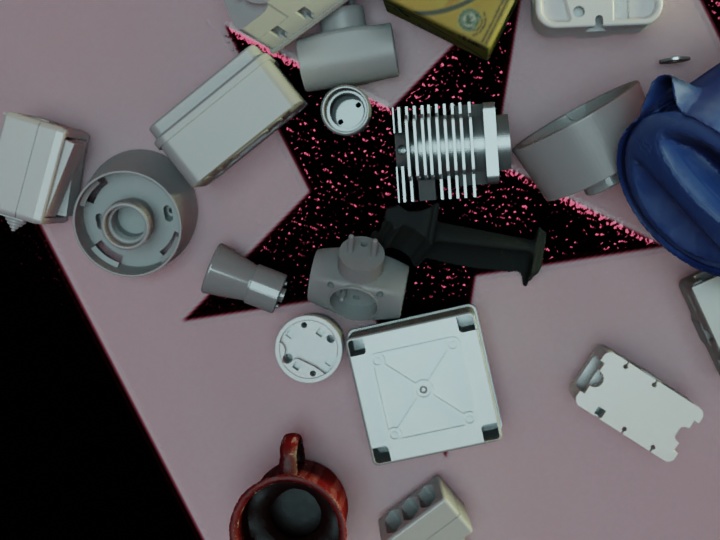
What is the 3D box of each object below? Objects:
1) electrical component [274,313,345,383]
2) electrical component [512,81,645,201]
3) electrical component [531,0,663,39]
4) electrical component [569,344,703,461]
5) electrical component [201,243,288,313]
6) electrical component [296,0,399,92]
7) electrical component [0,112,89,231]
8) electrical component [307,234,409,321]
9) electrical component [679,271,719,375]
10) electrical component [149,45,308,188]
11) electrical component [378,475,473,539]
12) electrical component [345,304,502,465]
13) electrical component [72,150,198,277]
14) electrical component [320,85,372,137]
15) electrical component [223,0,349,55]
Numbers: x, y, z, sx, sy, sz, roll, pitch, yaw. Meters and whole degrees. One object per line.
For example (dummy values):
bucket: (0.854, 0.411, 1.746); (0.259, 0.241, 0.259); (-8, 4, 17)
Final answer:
electrical component: (-0.039, 0.062, 0.885); (0.055, 0.047, 0.055); (0, 94, 5)
electrical component: (0.179, -0.093, 0.829); (0.108, 0.108, 0.060); (-29, 97, 6)
electrical component: (0.183, -0.213, 0.842); (0.095, 0.059, 0.053); (-1, 94, 5)
electrical component: (0.219, 0.104, 0.861); (0.089, 0.056, 0.050); (33, 96, 2)
electrical component: (-0.093, 0.010, 0.889); (0.065, 0.044, 0.044); (21, 95, -2)
electrical component: (-0.012, -0.189, 0.867); (0.077, 0.044, 0.079); (-9, 93, 5)
electrical component: (-0.265, -0.076, 0.887); (0.061, 0.062, 0.096); (17, 95, 3)
electrical component: (0.000, 0.000, 0.866); (0.077, 0.079, 0.044); (11, 50, 4)
electrical component: (0.341, 0.020, 0.843); (0.150, 0.062, 0.089); (-25, 91, 6)
electrical component: (-0.105, -0.123, 0.863); (0.113, 0.078, 0.057); (-38, 93, 6)
electrical component: (0.064, 0.224, 0.887); (0.066, 0.047, 0.076); (-38, 102, 6)
electrical component: (0.052, 0.093, 0.874); (0.109, 0.056, 0.108); (-13, 93, 6)
electrical component: (-0.187, -0.045, 0.894); (0.099, 0.064, 0.099); (1, 107, 3)
electrical component: (-0.010, -0.127, 0.870); (0.040, 0.046, 0.040); (0, 94, 5)
electrical component: (-0.028, -0.267, 0.817); (0.186, 0.060, 0.105); (-32, 69, 20)
